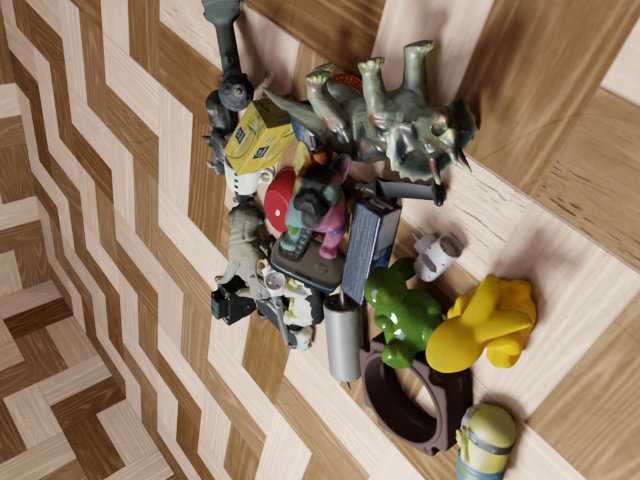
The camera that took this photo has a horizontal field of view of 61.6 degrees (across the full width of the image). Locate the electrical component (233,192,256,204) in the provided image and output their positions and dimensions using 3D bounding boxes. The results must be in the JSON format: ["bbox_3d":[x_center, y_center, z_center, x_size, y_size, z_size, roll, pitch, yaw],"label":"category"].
[{"bbox_3d":[-0.182,-0.116,1.254,0.094,0.021,0.063,-8,102,53],"label":"electrical component"}]

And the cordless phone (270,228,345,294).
[{"bbox_3d":[-0.001,-0.003,1.037,0.147,0.184,0.089,24,180,1],"label":"cordless phone"}]

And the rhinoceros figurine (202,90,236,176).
[{"bbox_3d":[-0.219,-0.234,1.193,0.112,0.073,0.190,26,128,40],"label":"rhinoceros figurine"}]

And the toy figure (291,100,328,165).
[{"bbox_3d":[-0.015,-0.175,0.982,0.058,0.064,0.154,-7,113,13],"label":"toy figure"}]

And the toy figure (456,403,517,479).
[{"bbox_3d":[0.274,0.353,0.889,0.089,0.082,0.180,8,109,25],"label":"toy figure"}]

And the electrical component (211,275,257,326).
[{"bbox_3d":[-0.209,0.144,1.336,0.058,0.134,0.114,36,136,36],"label":"electrical component"}]

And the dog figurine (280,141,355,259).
[{"bbox_3d":[0.005,-0.081,0.887,0.109,0.191,0.219,18,139,8],"label":"dog figurine"}]

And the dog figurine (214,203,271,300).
[{"bbox_3d":[-0.144,0.025,1.234,0.172,0.121,0.190,20,111,5],"label":"dog figurine"}]

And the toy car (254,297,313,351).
[{"bbox_3d":[-0.091,0.184,1.276,0.202,0.056,0.073,39,143,33],"label":"toy car"}]

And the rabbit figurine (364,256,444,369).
[{"bbox_3d":[0.134,0.097,0.869,0.121,0.159,0.170,-21,130,23],"label":"rabbit figurine"}]

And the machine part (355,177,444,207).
[{"bbox_3d":[0.130,-0.078,0.847,0.139,0.084,0.039,9,84,39],"label":"machine part"}]

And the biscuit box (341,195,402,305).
[{"bbox_3d":[0.087,0.019,0.957,0.063,0.059,0.202,37,134,33],"label":"biscuit box"}]

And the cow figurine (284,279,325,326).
[{"bbox_3d":[-0.024,0.109,1.132,0.098,0.068,0.167,12,126,9],"label":"cow figurine"}]

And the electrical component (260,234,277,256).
[{"bbox_3d":[-0.080,0.031,1.164,0.102,0.045,0.078,44,163,-12],"label":"electrical component"}]

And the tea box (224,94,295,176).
[{"bbox_3d":[-0.111,-0.203,1.054,0.068,0.098,0.169,60,145,9],"label":"tea box"}]

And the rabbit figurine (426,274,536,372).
[{"bbox_3d":[0.226,0.127,0.747,0.122,0.173,0.162,56,147,21],"label":"rabbit figurine"}]

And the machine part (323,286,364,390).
[{"bbox_3d":[0.050,0.196,1.086,0.079,0.079,0.242,21,126,45],"label":"machine part"}]

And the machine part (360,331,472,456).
[{"bbox_3d":[0.168,0.269,0.971,0.202,0.087,0.200,17,121,45],"label":"machine part"}]

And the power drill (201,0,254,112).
[{"bbox_3d":[-0.166,-0.346,1.011,0.232,0.086,0.207,-151,46,-80],"label":"power drill"}]

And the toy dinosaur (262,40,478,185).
[{"bbox_3d":[0.071,-0.176,0.806,0.405,0.131,0.192,9,121,51],"label":"toy dinosaur"}]
